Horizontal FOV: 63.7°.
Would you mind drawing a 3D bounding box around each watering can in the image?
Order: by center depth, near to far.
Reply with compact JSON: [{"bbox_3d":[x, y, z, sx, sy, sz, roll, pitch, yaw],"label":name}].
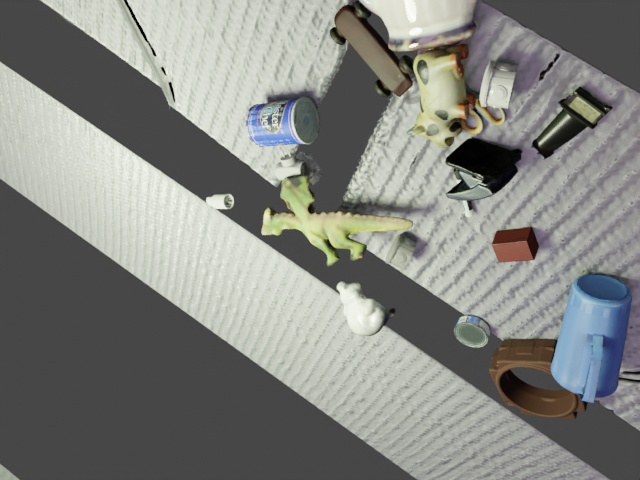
[{"bbox_3d":[0.208,-0.427,0.834,0.347,0.106,0.220,3,128,30],"label":"watering can"}]

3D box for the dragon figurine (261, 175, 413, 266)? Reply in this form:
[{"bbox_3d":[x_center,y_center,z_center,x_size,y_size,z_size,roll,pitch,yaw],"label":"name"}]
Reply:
[{"bbox_3d":[0.004,-0.062,1.239,0.240,0.125,0.406,41,142,-25],"label":"dragon figurine"}]

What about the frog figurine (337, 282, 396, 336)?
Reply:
[{"bbox_3d":[0.107,0.187,1.424,0.158,0.124,0.137,41,159,-19],"label":"frog figurine"}]
